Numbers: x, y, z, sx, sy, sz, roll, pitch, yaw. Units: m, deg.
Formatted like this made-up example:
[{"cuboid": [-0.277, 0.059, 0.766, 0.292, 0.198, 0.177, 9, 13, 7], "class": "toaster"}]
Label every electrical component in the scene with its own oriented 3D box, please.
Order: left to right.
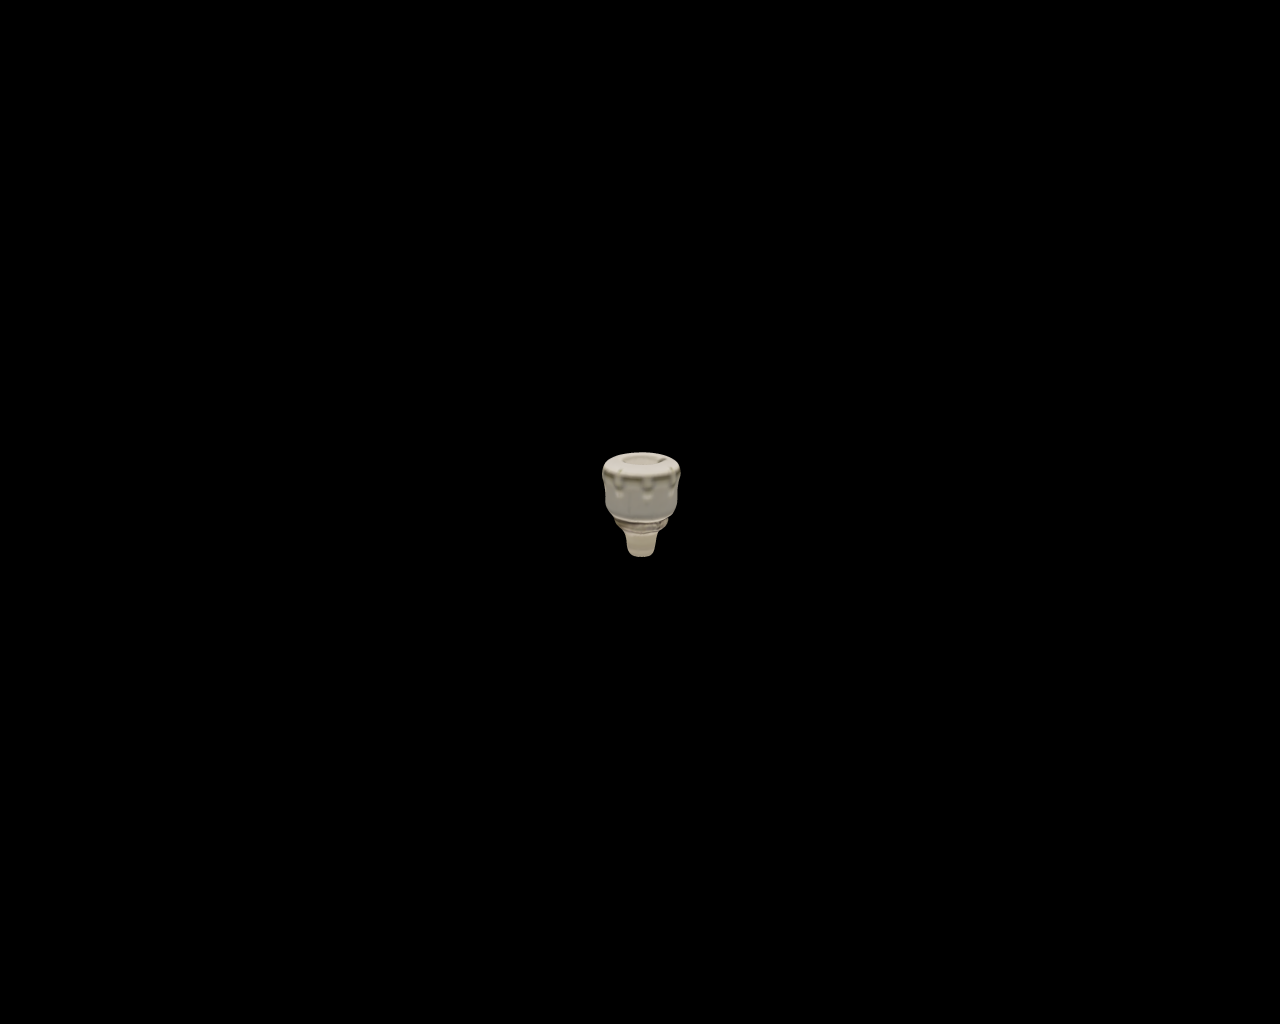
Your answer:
[{"cuboid": [0.001, -0.003, 0.650, 0.048, 0.062, 0.048, 0, 17, 0], "class": "electrical component"}]
